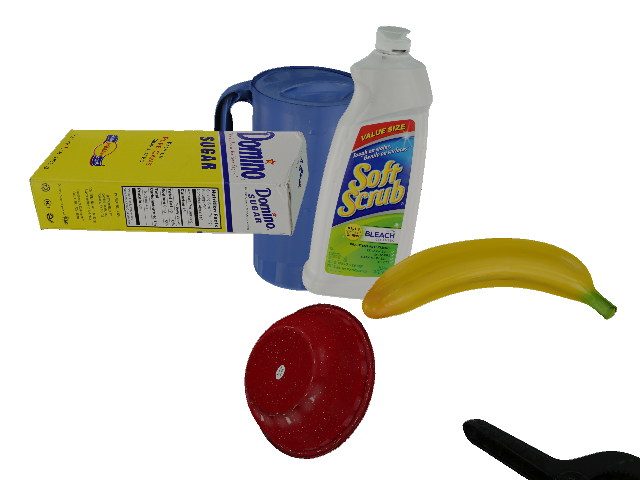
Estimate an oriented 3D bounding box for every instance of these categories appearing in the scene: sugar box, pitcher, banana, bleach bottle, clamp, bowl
[{"bbox_3d":[-0.100,-0.043,0.741,0.176,0.048,0.093,-1,28,7],"label":"sugar box"},{"bbox_3d":[-0.029,-0.070,1.221,0.144,0.243,0.149,-20,36,-40],"label":"pitcher"},{"bbox_3d":[0.121,0.027,0.791,0.197,0.037,0.069,0,36,-13],"label":"banana"},{"bbox_3d":[0.045,-0.071,0.986,0.102,0.251,0.068,5,22,-2],"label":"bleach bottle"},{"bbox_3d":[0.199,0.217,0.869,0.210,0.036,0.164,3,37,24],"label":"clamp"},{"bbox_3d":[-0.025,0.137,1.080,0.162,0.162,0.055,0,-16,41],"label":"bowl"}]
